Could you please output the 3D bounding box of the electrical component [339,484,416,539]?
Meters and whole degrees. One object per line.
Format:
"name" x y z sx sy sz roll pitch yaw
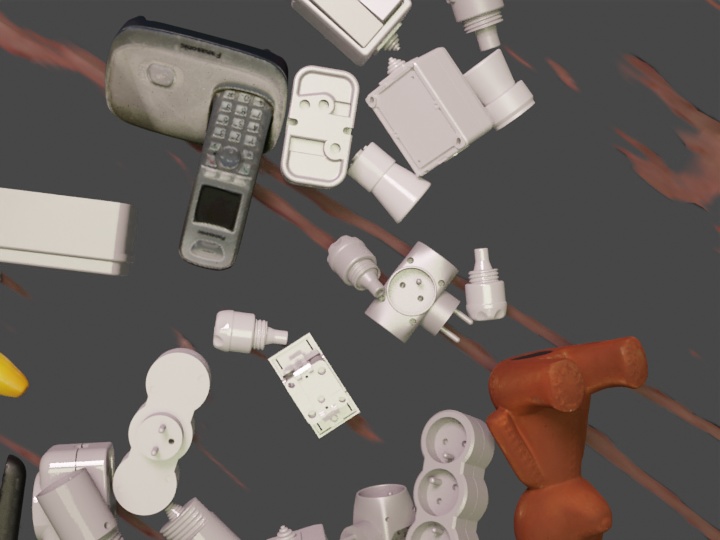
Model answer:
"electrical component" 0.010 0.228 0.907 0.079 0.043 0.077 -10 94 -45

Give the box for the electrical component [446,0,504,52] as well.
"electrical component" 0.102 -0.217 0.912 0.048 0.048 0.062 -20 101 -4

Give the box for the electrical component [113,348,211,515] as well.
"electrical component" -0.164 0.134 0.884 0.052 0.074 0.138 18 90 -6

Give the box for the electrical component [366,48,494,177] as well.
"electrical component" 0.057 -0.138 0.894 0.096 0.062 0.061 56 42 -3

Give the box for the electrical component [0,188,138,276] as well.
"electrical component" -0.241 -0.029 0.869 0.113 0.078 0.057 7 89 -6

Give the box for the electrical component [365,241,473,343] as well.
"electrical component" 0.058 0.030 0.913 0.079 0.044 0.077 37 88 4

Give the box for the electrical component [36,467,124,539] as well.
"electrical component" -0.214 0.200 0.841 0.043 0.043 0.081 -29 94 -4

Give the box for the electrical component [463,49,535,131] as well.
"electrical component" 0.116 -0.153 0.915 0.045 0.045 0.055 -37 95 -3

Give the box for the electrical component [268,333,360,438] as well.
"electrical component" -0.037 0.098 0.900 0.042 0.064 0.081 -33 94 -4

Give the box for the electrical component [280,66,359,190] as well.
"electrical component" -0.035 -0.116 0.894 0.054 0.059 0.095 9 91 -6

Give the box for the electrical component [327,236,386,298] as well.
"electrical component" 0.000 0.000 0.902 0.035 0.035 0.061 -40 55 -3

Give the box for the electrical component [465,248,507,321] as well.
"electrical component" 0.107 0.012 0.925 0.035 0.035 0.061 -6 91 -5

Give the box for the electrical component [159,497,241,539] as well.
"electrical component" -0.133 0.226 0.905 0.043 0.043 0.081 -45 95 -2

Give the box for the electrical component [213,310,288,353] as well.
"electrical component" -0.092 0.054 0.908 0.061 0.035 0.035 8 91 -8

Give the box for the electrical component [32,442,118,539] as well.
"electrical component" -0.235 0.193 0.889 0.059 0.054 0.095 -2 92 -5

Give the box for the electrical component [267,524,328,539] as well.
"electrical component" -0.043 0.258 0.905 0.061 0.062 0.096 -16 94 -4

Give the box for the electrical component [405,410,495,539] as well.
"electrical component" 0.085 0.194 0.916 0.052 0.074 0.138 0 74 36

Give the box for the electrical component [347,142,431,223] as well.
"electrical component" 0.022 -0.077 0.911 0.065 0.044 0.044 40 88 -1

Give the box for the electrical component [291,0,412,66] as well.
"electrical component" -0.002 -0.217 0.893 0.096 0.061 0.061 41 88 -5
